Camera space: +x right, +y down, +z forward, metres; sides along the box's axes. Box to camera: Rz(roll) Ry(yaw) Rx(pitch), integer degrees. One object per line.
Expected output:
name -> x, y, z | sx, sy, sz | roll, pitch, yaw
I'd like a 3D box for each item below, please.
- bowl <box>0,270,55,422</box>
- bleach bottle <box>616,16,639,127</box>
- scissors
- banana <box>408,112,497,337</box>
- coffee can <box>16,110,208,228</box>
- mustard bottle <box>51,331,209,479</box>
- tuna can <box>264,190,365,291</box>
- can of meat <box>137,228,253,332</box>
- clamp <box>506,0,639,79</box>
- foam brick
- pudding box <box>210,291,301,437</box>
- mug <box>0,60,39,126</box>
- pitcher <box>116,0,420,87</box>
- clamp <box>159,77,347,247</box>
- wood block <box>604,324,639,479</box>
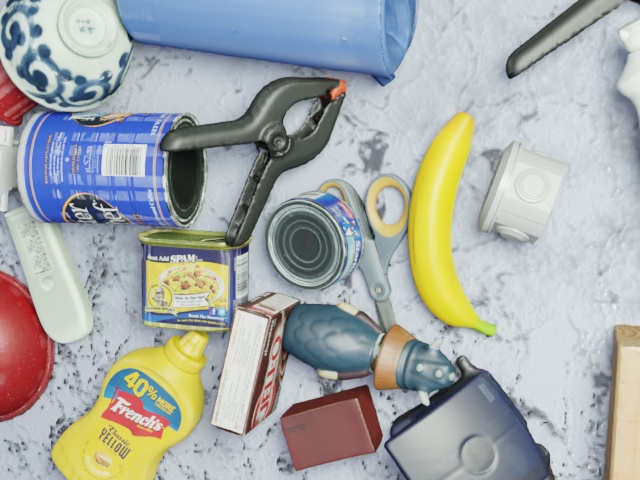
bowl -> -0.344, 0.108, 1.043 | 0.162, 0.055, 0.162 | 2, 98, 14
bleach bottle -> 0.296, -0.057, 0.832 | 0.103, 0.068, 0.251 | -29, 98, 13
scissors -> 0.066, 0.029, 0.946 | 0.096, 0.016, 0.202 | -29, 89, 20
banana -> 0.108, -0.009, 0.921 | 0.069, 0.037, 0.198 | -10, 99, -22
coffee can -> -0.183, -0.064, 0.954 | 0.140, 0.102, 0.103 | 2, 98, 14
mustard bottle -> -0.164, 0.159, 1.001 | 0.096, 0.058, 0.192 | 39, 104, 7
tuna can -> -0.006, 0.001, 0.940 | 0.086, 0.033, 0.086 | 9, 109, 29
can of meat -> -0.114, 0.036, 0.974 | 0.102, 0.057, 0.084 | 4, 100, 14
clamp -> 0.265, -0.193, 0.854 | 0.164, 0.036, 0.210 | 25, 98, -3
foam brick -> 0.011, 0.169, 0.961 | 0.078, 0.051, 0.053 | -16, 92, 16
pudding box -> -0.056, 0.108, 0.950 | 0.039, 0.090, 0.113 | 13, 100, 13
mug -> -0.278, -0.173, 0.980 | 0.081, 0.093, 0.117 | -34, 52, 10
pitcher -> -0.043, -0.218, 0.884 | 0.243, 0.145, 0.149 | 8, 89, 16
clamp -> -0.043, -0.076, 0.920 | 0.171, 0.039, 0.120 | -31, 124, -15
wood block -> 0.282, 0.180, 0.874 | 0.091, 0.090, 0.206 | 4, 98, 13
